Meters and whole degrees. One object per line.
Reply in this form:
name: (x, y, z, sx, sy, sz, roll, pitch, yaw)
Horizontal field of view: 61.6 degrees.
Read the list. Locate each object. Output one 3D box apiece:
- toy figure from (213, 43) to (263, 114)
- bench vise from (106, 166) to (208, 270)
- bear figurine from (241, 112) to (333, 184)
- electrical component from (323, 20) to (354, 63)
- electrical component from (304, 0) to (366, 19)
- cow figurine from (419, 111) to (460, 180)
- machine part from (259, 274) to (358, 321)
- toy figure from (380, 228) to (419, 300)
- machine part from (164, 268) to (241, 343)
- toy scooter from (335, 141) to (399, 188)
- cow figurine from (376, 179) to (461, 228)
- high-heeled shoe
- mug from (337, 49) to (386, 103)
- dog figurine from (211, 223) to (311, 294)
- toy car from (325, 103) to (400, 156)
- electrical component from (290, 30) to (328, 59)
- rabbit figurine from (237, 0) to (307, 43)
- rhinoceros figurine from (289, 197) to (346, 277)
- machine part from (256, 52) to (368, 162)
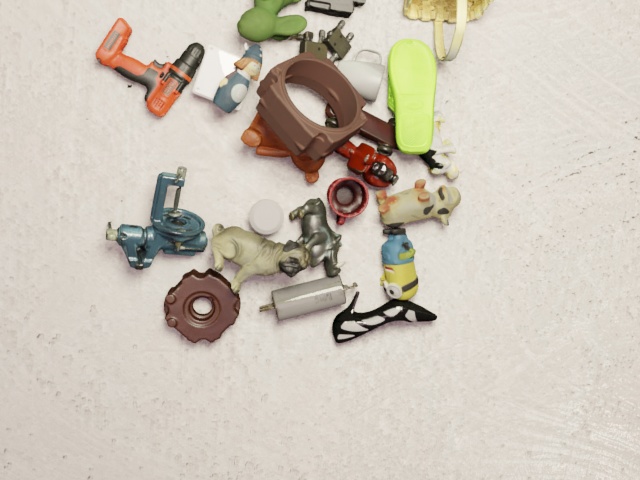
toy figure: (-0.165, -0.341, 1.133, 0.058, 0.064, 0.154, 38, 97, 10)
bench vise: (-0.347, -0.053, 1.177, 0.224, 0.129, 0.240, 11, 116, -17)
bear figurine: (-0.067, -0.214, 1.195, 0.196, 0.132, 0.120, 33, 92, -6)
electrical component: (0.038, -0.441, 1.205, 0.063, 0.021, 0.094, 42, 77, -36)
electrical component: (0.037, -0.556, 1.182, 0.134, 0.058, 0.114, 4, 102, -8)
cow figurine: (0.267, -0.211, 1.270, 0.098, 0.068, 0.167, -22, 99, 2)
machine part: (-0.027, 0.137, 1.287, 0.243, 0.079, 0.079, -13, 102, -5)
toy figure: (0.195, 0.059, 1.303, 0.089, 0.082, 0.180, -4, 98, -5)
machine part: (-0.277, 0.156, 1.268, 0.179, 0.056, 0.179, -2, 101, -9)
toy scooter: (0.114, -0.170, 1.208, 0.183, 0.135, 0.075, 29, 95, -26)
cow figurine: (0.238, -0.078, 1.274, 0.195, 0.085, 0.127, -16, 142, 7)
high-heeled shoe: (0.158, 0.213, 1.328, 0.249, 0.086, 0.145, 16, 101, -6)
mug: (0.090, -0.376, 1.210, 0.107, 0.081, 0.109, 13, 104, 0)
dog figurine: (-0.131, 0.015, 1.199, 0.191, 0.121, 0.172, -22, 121, 20)
toy car: (0.104, -0.266, 1.246, 0.202, 0.053, 0.089, 24, 76, -13)
electrical component: (-0.025, -0.419, 1.207, 0.078, 0.045, 0.102, -11, 106, -35)
rabbit figurine: (-0.113, -0.490, 1.146, 0.159, 0.121, 0.170, 28, 80, -33)
rhinoceros figurine: (-0.003, -0.004, 1.267, 0.112, 0.073, 0.190, -18, 94, -27)
machine part: (-0.014, -0.280, 1.114, 0.201, 0.087, 0.201, 50, 53, 0)
